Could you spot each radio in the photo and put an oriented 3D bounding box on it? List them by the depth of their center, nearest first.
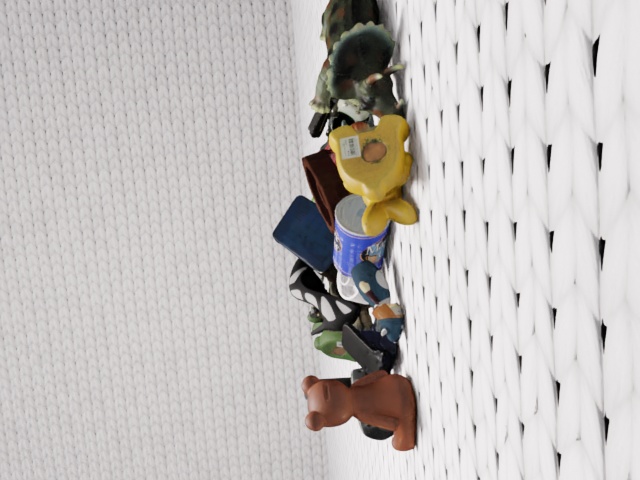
[{"bbox_3d":[-0.003,-0.004,1.244,0.230,0.131,0.073,34,178,45],"label":"radio"}]

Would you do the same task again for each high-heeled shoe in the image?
[{"bbox_3d":[0.011,0.104,1.219,0.145,0.086,0.249,-38,48,27],"label":"high-heeled shoe"}]

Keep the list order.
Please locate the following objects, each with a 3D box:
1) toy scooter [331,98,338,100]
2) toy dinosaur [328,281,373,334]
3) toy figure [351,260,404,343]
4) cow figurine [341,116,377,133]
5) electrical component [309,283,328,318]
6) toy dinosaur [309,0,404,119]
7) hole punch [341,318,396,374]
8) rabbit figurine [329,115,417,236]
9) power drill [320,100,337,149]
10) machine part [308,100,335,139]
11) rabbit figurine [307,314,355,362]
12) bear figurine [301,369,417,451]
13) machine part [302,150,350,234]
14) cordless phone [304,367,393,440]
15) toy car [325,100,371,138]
[{"bbox_3d":[0.054,-0.369,1.120,0.184,0.075,0.135,-142,48,-80],"label":"toy scooter"},{"bbox_3d":[0.067,0.132,1.347,0.471,0.105,0.198,159,114,-75],"label":"toy dinosaur"},{"bbox_3d":[0.108,0.110,0.969,0.154,0.064,0.057,60,145,22],"label":"toy figure"},{"bbox_3d":[0.075,-0.169,1.056,0.195,0.085,0.127,-125,25,-83],"label":"cow figurine"},{"bbox_3d":[-0.007,0.150,1.336,0.078,0.045,0.102,112,162,-57],"label":"electrical component"},{"bbox_3d":[0.057,-0.354,0.919,0.192,0.131,0.405,119,152,-59],"label":"toy dinosaur"},{"bbox_3d":[0.112,0.206,1.069,0.116,0.092,0.142,48,153,27],"label":"hole punch"},{"bbox_3d":[0.099,-0.090,0.840,0.173,0.122,0.162,58,-165,-70],"label":"rabbit figurine"},{"bbox_3d":[0.039,-0.282,1.346,0.232,0.086,0.207,-98,2,-48],"label":"power drill"},{"bbox_3d":[0.005,-0.271,1.163,0.139,0.039,0.084,-71,0,-58],"label":"machine part"},{"bbox_3d":[0.050,0.236,1.477,0.170,0.159,0.121,-79,-18,-45],"label":"rabbit figurine"},{"bbox_3d":[0.067,0.299,0.943,0.120,0.196,0.131,-106,11,-52],"label":"bear figurine"},{"bbox_3d":[0.020,-0.098,1.108,0.179,0.056,0.179,158,89,-85],"label":"machine part"},{"bbox_3d":[0.062,0.339,1.111,0.088,0.184,0.147,99,166,-52],"label":"cordless phone"},{"bbox_3d":[0.060,-0.248,1.145,0.056,0.073,0.201,-57,-2,-10],"label":"toy car"}]
